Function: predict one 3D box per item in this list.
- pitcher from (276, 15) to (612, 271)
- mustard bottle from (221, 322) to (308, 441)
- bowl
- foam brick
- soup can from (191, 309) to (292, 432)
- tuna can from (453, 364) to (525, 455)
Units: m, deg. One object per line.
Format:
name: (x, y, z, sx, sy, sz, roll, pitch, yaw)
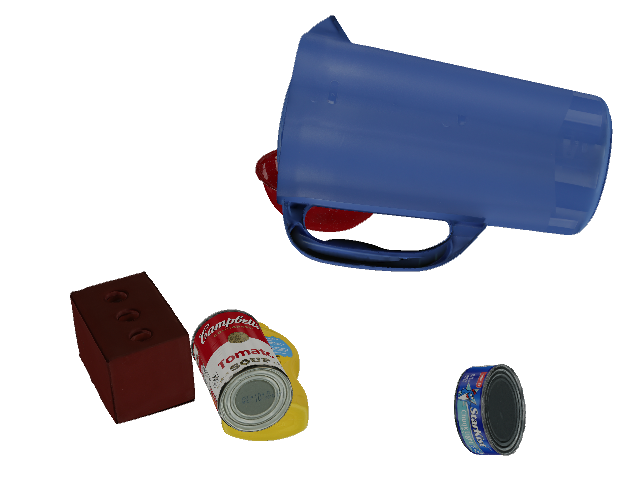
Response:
pitcher: (0.088, -0.064, 0.814, 0.243, 0.149, 0.145, 10, 39, 2)
mustard bottle: (-0.071, 0.152, 1.241, 0.096, 0.058, 0.191, -4, 29, -6)
bowl: (0.004, -0.054, 1.214, 0.162, 0.055, 0.162, 5, 27, -3)
foam brick: (-0.117, 0.066, 0.663, 0.052, 0.051, 0.078, -16, 36, -24)
soup can: (-0.071, 0.114, 0.942, 0.068, 0.068, 0.102, 0, 24, -20)
tuna can: (0.161, 0.161, 1.017, 0.034, 0.086, 0.085, -8, -5, 36)
